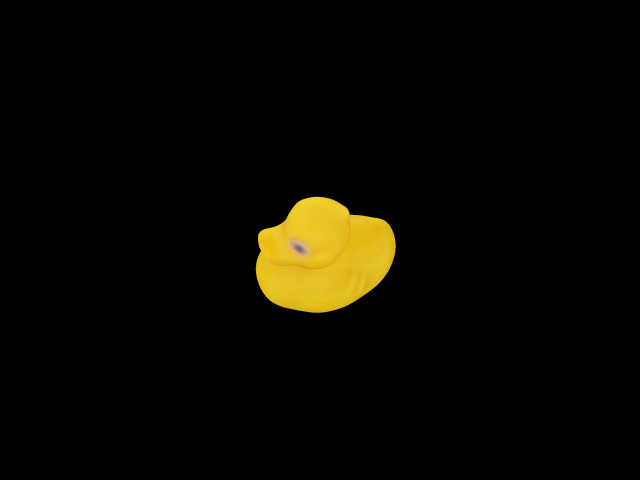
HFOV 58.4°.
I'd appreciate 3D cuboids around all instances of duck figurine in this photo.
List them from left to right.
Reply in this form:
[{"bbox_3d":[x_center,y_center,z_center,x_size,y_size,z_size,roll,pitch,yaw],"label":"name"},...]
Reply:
[{"bbox_3d":[0.004,0.001,0.400,0.104,0.086,0.077,-14,64,-7],"label":"duck figurine"}]
